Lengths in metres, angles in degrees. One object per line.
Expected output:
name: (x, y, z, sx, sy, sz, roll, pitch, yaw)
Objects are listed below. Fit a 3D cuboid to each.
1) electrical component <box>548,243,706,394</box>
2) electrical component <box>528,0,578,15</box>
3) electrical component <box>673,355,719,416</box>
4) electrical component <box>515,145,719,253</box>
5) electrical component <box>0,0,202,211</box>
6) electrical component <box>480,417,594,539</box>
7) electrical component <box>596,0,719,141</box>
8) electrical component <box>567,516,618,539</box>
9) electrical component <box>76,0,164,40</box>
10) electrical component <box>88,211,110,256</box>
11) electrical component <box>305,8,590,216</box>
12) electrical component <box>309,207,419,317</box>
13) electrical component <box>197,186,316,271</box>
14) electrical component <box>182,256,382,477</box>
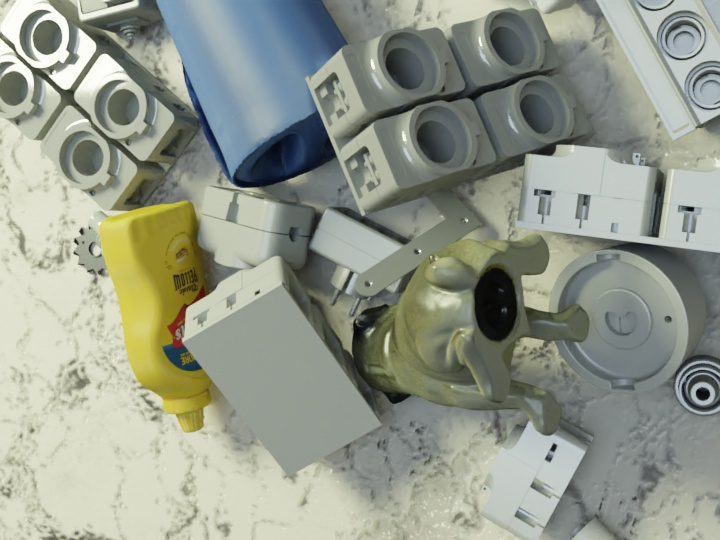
electrical component: (0.202, 0.031, 0.794, 0.108, 0.060, 0.108, 12, 110, 36)
electrical component: (0.156, -0.225, 0.798, 0.042, 0.081, 0.064, 56, 136, 9)
electrical component: (0.251, 0.086, 0.784, 0.043, 0.062, 0.043, 1, 93, 19)
electrical component: (0.216, -0.049, 0.768, 0.186, 0.105, 0.060, 8, 95, 18)
electrical component: (-0.244, -0.149, 0.942, 0.186, 0.060, 0.105, 42, 104, 13)
electrical component: (0.134, 0.156, 0.833, 0.056, 0.050, 0.089, 29, 101, 15)
electrical component: (0.235, -0.165, 0.779, 0.079, 0.063, 0.121, -29, 83, 17)
electrical component: (0.189, 0.222, 0.823, 0.065, 0.044, 0.044, 45, 105, 17)
electrical component: (-0.209, -0.247, 0.925, 0.062, 0.061, 0.096, -9, 89, 19)
electrical component: (-0.211, -0.027, 0.945, 0.062, 0.043, 0.043, 38, 103, 14)
electrical component: (0.070, -0.119, 0.773, 0.060, 0.186, 0.105, -30, 81, 57)
electrical component: (0.000, 0.000, 0.873, 0.083, 0.047, 0.075, 28, 101, 16)
electrical component: (-0.087, -0.032, 0.884, 0.095, 0.054, 0.059, 16, 98, 41)
electrical component: (-0.061, 0.075, 0.850, 0.089, 0.061, 0.150, -30, 115, 8)
